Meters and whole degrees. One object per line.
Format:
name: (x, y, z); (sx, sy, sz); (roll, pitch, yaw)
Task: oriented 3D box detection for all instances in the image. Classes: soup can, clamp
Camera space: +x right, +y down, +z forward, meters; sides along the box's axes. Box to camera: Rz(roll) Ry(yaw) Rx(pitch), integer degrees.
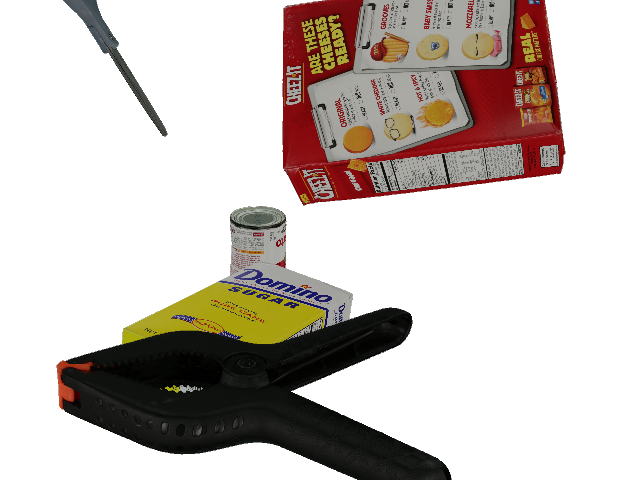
soup can: (-0.074, 0.018, 1.259); (0.068, 0.102, 0.068); (1, 23, -1)
clamp: (-0.036, 0.078, 0.589); (0.210, 0.036, 0.164); (5, 25, 2)

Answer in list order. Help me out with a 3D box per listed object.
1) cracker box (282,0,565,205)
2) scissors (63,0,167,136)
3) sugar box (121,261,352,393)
cracker box: (0.080, -0.122, 0.862); (0.214, 0.164, 0.072); (-7, -29, 11)
scissors: (-0.191, -0.188, 0.937); (0.016, 0.201, 0.096); (-28, 28, 11)
sugar box: (-0.058, 0.068, 0.804); (0.093, 0.048, 0.175); (19, 27, 25)
